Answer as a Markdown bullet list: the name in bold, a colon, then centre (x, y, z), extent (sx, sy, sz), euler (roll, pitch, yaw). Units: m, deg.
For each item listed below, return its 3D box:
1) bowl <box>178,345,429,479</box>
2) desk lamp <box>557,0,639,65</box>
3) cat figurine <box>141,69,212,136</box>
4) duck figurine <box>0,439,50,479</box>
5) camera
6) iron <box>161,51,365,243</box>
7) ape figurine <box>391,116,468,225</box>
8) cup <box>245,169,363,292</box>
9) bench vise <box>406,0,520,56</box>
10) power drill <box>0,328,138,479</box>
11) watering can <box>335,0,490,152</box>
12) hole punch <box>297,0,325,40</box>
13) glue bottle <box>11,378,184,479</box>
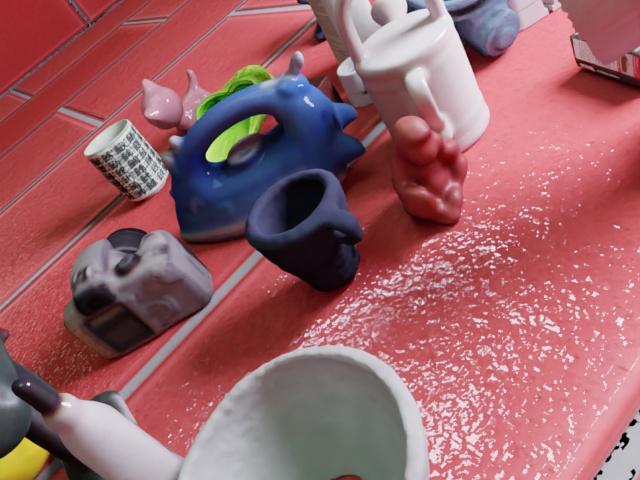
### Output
- **bowl**: centre (-0.003, 0.152, 0.346), extent (0.167, 0.075, 0.167), euler (-22, 38, 19)
- **desk lamp**: centre (0.256, -0.167, 0.376), extent (0.202, 0.214, 0.118), euler (-15, 41, 26)
- **cat figurine**: centre (-0.226, -0.214, 0.902), extent (0.067, 0.118, 0.128), euler (9, 55, 44)
- **duck figurine**: centre (-0.310, 0.186, 0.548), extent (0.077, 0.086, 0.104), euler (-22, 38, 19)
- **camera**: centre (-0.204, 0.032, 0.623), extent (0.143, 0.101, 0.136), euler (-30, 36, 8)
- **iron**: centre (-0.087, -0.095, 0.635), extent (0.258, 0.142, 0.118), euler (-25, 37, 15)
- **ape figurine**: centre (0.090, -0.067, 0.502), extent (0.078, 0.092, 0.076), euler (-42, 36, -8)
- **cup**: centre (0.005, 0.002, 0.492), extent (0.117, 0.095, 0.092), euler (13, 58, 46)
- **bench vise**: centre (0.118, -0.316, 0.650), extent (0.121, 0.220, 0.206), euler (-47, 37, -14)
- **power drill**: centre (-0.254, 0.119, 0.474), extent (0.076, 0.209, 0.228), euler (-47, 37, -14)
- **watering can**: centre (0.080, -0.179, 0.548), extent (0.101, 0.195, 0.172), euler (-37, 36, -1)
- **hole punch**: centre (0.020, -0.398, 0.932), extent (0.101, 0.091, 0.108), euler (-20, 39, 21)
- **glue bottle**: centre (-0.136, 0.139, 0.385), extent (0.077, 0.174, 0.037), euler (12, 57, 46)
